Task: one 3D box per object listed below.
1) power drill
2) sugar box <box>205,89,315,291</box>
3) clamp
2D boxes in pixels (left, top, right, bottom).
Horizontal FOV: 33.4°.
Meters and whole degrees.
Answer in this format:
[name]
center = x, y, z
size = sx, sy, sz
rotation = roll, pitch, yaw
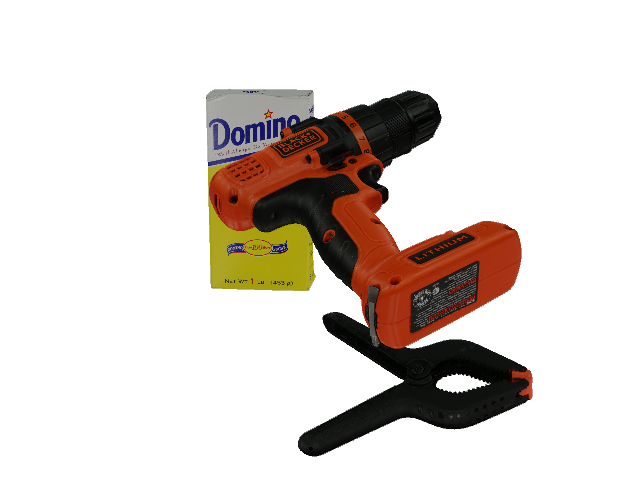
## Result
[power drill]
center = 0.044, -0.023, 0.705
size = 0.184, 0.057, 0.188
rotation = -27, 45, -20
[sugar box]
center = -0.053, -0.045, 0.951
size = 0.093, 0.176, 0.048
rotation = 1, 16, 6
[clamp]
center = 0.083, 0.136, 0.967
size = 0.210, 0.036, 0.164
rotation = 4, 44, 17
